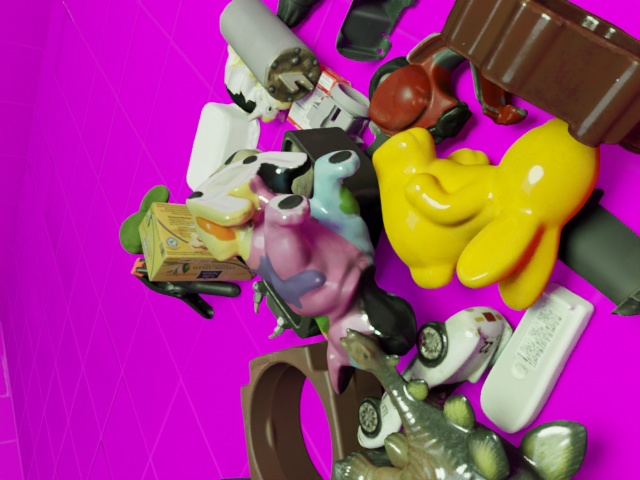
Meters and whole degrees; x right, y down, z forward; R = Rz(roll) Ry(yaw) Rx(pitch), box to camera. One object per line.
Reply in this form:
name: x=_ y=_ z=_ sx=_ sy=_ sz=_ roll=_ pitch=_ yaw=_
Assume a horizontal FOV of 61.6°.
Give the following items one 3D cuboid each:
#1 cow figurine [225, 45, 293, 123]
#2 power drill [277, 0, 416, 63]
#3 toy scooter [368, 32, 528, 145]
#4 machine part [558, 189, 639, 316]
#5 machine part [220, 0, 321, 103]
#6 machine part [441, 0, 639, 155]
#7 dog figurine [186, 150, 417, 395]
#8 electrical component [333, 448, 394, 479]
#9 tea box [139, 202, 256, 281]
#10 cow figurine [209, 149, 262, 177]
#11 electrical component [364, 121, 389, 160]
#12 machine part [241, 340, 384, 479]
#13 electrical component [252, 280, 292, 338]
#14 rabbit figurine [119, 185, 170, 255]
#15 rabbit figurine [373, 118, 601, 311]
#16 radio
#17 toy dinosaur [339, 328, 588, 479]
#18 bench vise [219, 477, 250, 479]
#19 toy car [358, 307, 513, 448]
cow figurine: x=-0.094 y=-0.216 z=0.796 sx=0.167 sy=0.068 sz=0.098 roll=57 pitch=136 yaw=41
power drill: x=0.025 y=-0.308 z=0.651 sx=0.232 sy=0.086 sz=0.207 roll=-57 pitch=40 yaw=43
toy scooter: x=0.126 y=-0.141 z=0.511 sx=0.184 sy=0.075 sz=0.135 roll=-38 pitch=61 yaw=39
machine part: x=0.209 y=0.006 z=0.418 sx=0.084 sy=0.039 sz=0.139 roll=-60 pitch=32 yaw=19
machine part: x=-0.069 y=-0.256 z=0.712 sx=0.243 sy=0.079 sz=0.079 roll=56 pitch=129 yaw=39
machine part: x=0.167 y=-0.131 z=0.376 sx=0.179 sy=0.179 sz=0.056 roll=59 pitch=135 yaw=35
dog figurine: x=-0.009 y=0.036 z=0.500 sx=0.192 sy=0.108 sz=0.219 roll=5 pitch=126 yaw=36
electrical component: x=0.062 y=0.268 z=0.522 sx=0.058 sy=0.134 sz=0.115 roll=-13 pitch=80 yaw=51
tea box: x=-0.172 y=0.006 z=0.802 sx=0.068 sy=0.169 sz=0.098 roll=-48 pitch=51 yaw=39
cow figurine: x=-0.086 y=-0.055 z=0.765 sx=0.127 sy=0.085 sz=0.195 roll=-45 pitch=46 yaw=29
electrical component: x=0.069 y=-0.091 z=0.620 sx=0.063 sy=0.021 sz=0.094 roll=-44 pitch=56 yaw=42
machine part: x=-0.008 y=0.230 z=0.652 sx=0.201 sy=0.087 sz=0.201 roll=-28 pitch=66 yaw=49
electrical component: x=-0.054 y=0.087 z=0.748 sx=0.102 sy=0.045 sz=0.078 roll=54 pitch=130 yaw=38
rabbit figurine: x=-0.254 y=-0.023 z=0.908 sx=0.121 sy=0.170 sz=0.159 roll=-58 pitch=47 yaw=31
rabbit figurine: x=0.134 y=-0.031 z=0.429 sx=0.173 sy=0.121 sz=0.162 roll=-23 pitch=52 yaw=43
radio: x=-0.001 y=-0.002 z=0.623 sx=0.131 sy=0.073 sz=0.229 roll=53 pitch=143 yaw=40
toy dinosaur: x=0.159 y=0.256 z=0.384 sx=0.471 sy=0.105 sz=0.198 roll=56 pitch=136 yaw=11
bench vise: x=-0.135 y=0.479 z=0.774 sx=0.224 sy=0.129 sz=0.240 roll=23 pitch=99 yaw=49
toy car: x=0.105 y=0.140 z=0.521 sx=0.056 sy=0.073 sz=0.201 roll=57 pitch=130 yaw=38
